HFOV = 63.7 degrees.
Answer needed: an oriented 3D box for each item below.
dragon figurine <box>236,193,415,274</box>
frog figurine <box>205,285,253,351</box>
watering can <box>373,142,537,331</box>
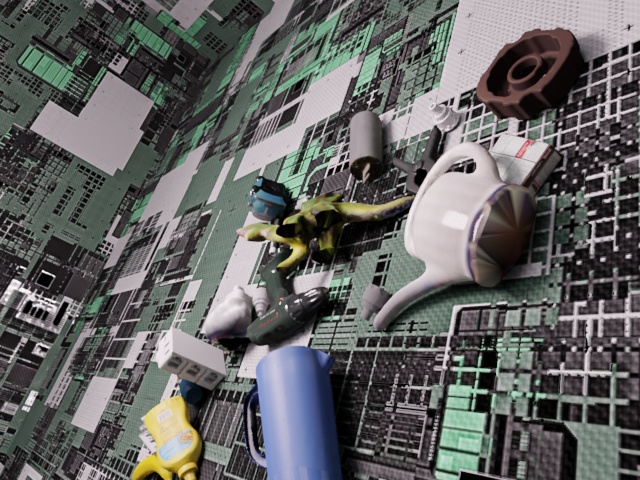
[{"bbox_3d":[0.003,-0.057,1.138,0.409,0.120,0.248,-18,26,10],"label":"dragon figurine"},{"bbox_3d":[-0.211,0.172,1.232,0.134,0.122,0.163,126,145,-48],"label":"frog figurine"},{"bbox_3d":[0.203,0.013,0.807,0.226,0.103,0.347,25,95,60],"label":"watering can"}]
